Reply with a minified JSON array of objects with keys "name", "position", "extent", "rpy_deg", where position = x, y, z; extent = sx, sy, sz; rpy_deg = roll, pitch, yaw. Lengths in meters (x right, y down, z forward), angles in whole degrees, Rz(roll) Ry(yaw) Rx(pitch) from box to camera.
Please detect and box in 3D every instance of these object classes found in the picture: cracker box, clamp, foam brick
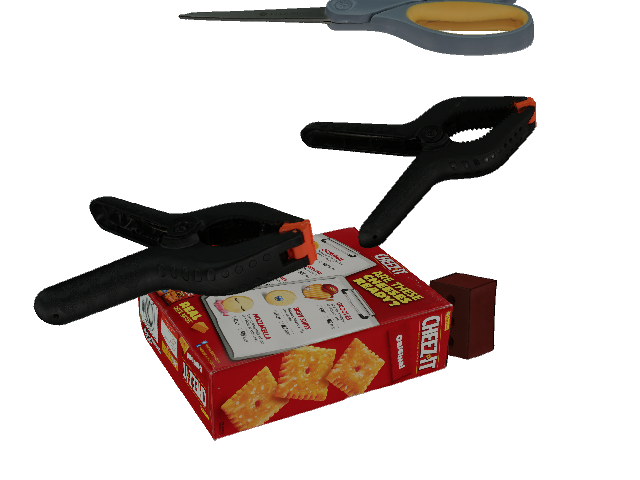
[{"name":"cracker box","position":[-0.024,0.070,0.889],"extent":[0.213,0.072,0.164],"rpy_deg":[-13,30,-25]},{"name":"clamp","position":[0.099,-0.074,0.949],"extent":[0.210,0.164,0.036],"rpy_deg":[-15,-43,-2]},{"name":"clamp","position":[-0.091,0.012,0.662],"extent":[0.172,0.039,0.120],"rpy_deg":[-1,41,22]},{"name":"foam brick","position":[0.147,0.078,1.111],"extent":[0.053,0.078,0.051],"rpy_deg":[10,17,40]}]

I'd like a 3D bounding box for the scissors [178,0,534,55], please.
[{"name":"scissors","position":[0.027,-0.139,0.620],"extent":[0.202,0.016,0.096],"rpy_deg":[12,42,20]}]
